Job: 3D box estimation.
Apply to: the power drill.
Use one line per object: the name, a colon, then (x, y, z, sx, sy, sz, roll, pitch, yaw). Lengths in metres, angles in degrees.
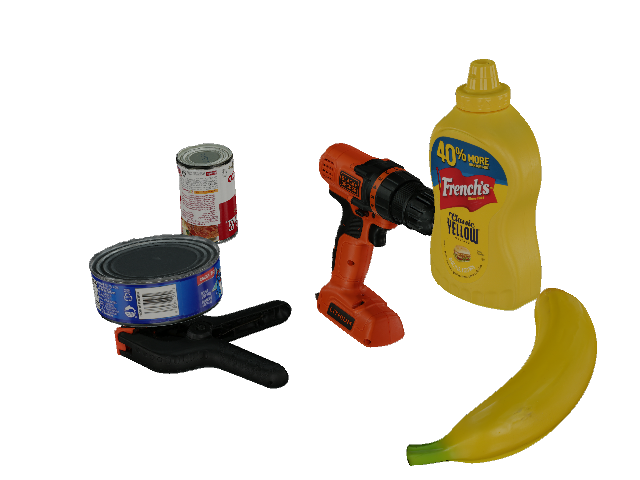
power drill: (0.059, 0.010, 1.086, 0.057, 0.188, 0.185, -9, 28, -32)

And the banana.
banana: (0.126, 0.076, 0.633, 0.070, 0.037, 0.197, 14, 31, 32)

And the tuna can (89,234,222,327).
tuna can: (-0.108, 0.026, 0.705, 0.086, 0.034, 0.086, -4, 20, 1)

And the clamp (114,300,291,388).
clamp: (-0.106, 0.091, 1.018, 0.171, 0.039, 0.120, 7, 26, 6)

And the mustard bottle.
mustard bottle: (0.127, -0.046, 0.831, 0.058, 0.192, 0.096, -21, 30, -33)

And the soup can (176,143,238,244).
soup can: (-0.133, -0.055, 1.253, 0.068, 0.102, 0.068, -1, 29, 0)
